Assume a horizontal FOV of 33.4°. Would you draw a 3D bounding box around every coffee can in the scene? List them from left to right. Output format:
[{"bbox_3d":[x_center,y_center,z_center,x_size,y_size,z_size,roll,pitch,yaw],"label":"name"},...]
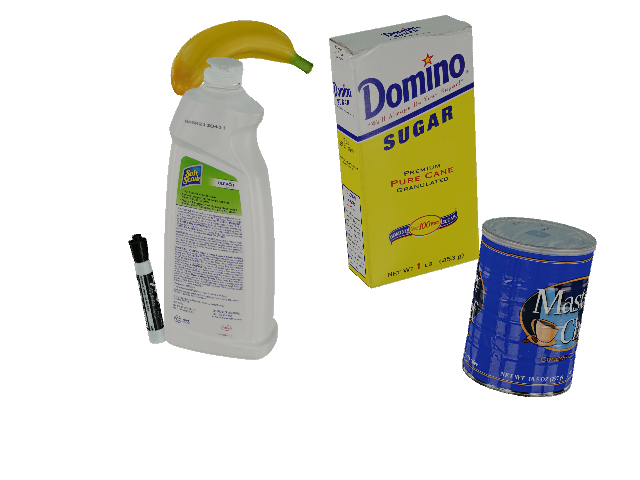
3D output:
[{"bbox_3d":[0.190,0.059,0.982,0.103,0.140,0.103,5,16,-2],"label":"coffee can"}]

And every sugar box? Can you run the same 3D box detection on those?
[{"bbox_3d":[0.062,-0.062,0.751,0.093,0.176,0.048,-15,29,-18],"label":"sugar box"}]

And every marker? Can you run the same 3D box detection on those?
[{"bbox_3d":[-0.183,0.051,1.132,0.020,0.121,0.020,-8,18,2],"label":"marker"}]

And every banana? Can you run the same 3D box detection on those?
[{"bbox_3d":[-0.085,-0.183,1.040,0.070,0.037,0.197,43,38,21],"label":"banana"}]

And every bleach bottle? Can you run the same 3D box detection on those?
[{"bbox_3d":[-0.079,-0.027,0.898,0.102,0.251,0.068,9,24,7],"label":"bleach bottle"}]
